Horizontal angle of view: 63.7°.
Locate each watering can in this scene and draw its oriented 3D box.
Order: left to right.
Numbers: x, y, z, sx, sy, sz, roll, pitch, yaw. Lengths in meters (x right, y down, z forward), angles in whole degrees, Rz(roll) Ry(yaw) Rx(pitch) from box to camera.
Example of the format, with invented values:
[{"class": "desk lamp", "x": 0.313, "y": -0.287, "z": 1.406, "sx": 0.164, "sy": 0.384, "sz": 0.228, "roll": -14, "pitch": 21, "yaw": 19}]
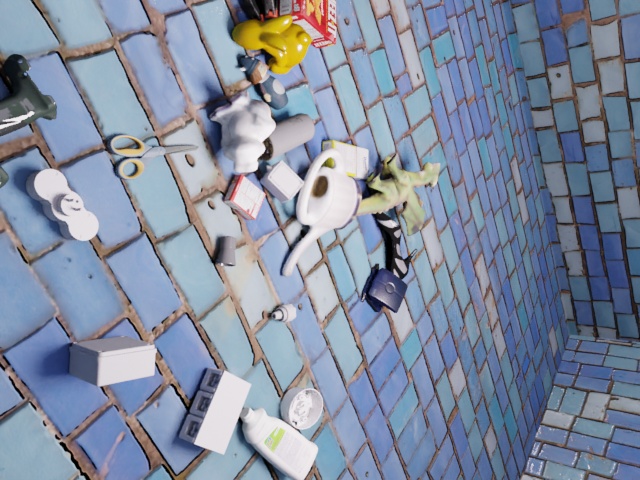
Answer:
[{"class": "watering can", "x": 0.004, "y": -0.069, "z": 1.363, "sx": 0.105, "sy": 0.346, "sz": 0.224, "roll": 19, "pitch": 5, "yaw": 33}]

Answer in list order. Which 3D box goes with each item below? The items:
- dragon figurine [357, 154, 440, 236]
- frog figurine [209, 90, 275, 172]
[{"class": "dragon figurine", "x": 0.238, "y": -0.118, "z": 1.578, "sx": 0.241, "sy": 0.416, "sz": 0.121, "roll": 46, "pitch": -24, "yaw": -13}, {"class": "frog figurine", "x": -0.159, "y": -0.231, "z": 1.141, "sx": 0.137, "sy": 0.160, "sz": 0.123, "roll": -24, "pitch": -2, "yaw": 12}]
